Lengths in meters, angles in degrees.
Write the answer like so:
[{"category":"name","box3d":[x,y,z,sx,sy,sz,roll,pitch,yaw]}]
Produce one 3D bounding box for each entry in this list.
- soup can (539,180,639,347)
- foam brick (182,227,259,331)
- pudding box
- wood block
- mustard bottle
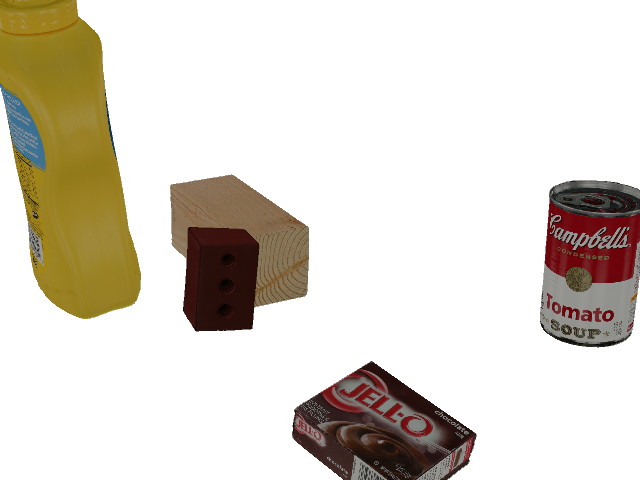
[{"category":"soup can","box3d":[0.192,0.016,0.757,0.068,0.102,0.068,0,22,0]},{"category":"foam brick","box3d":[-0.086,0.032,0.912,0.053,0.078,0.051,0,15,-19]},{"category":"pudding box","box3d":[0.048,0.150,0.822,0.114,0.039,0.089,34,43,31]},{"category":"wood block","box3d":[-0.102,-0.003,1.295,0.090,0.090,0.206,-11,25,-27]},{"category":"mustard bottle","box3d":[-0.142,-0.059,0.581,0.058,0.192,0.096,-16,33,-20]}]
